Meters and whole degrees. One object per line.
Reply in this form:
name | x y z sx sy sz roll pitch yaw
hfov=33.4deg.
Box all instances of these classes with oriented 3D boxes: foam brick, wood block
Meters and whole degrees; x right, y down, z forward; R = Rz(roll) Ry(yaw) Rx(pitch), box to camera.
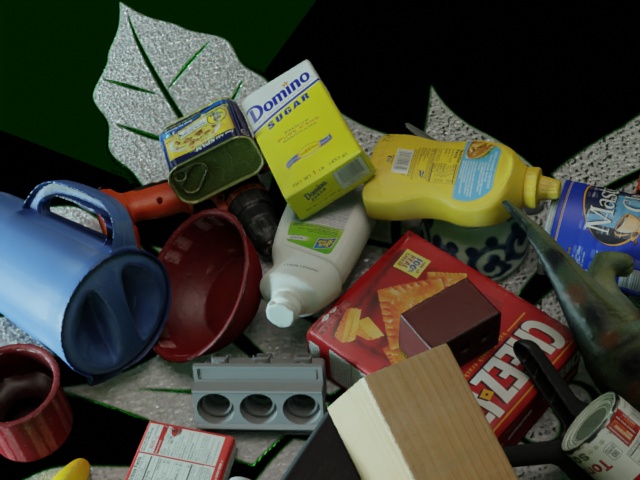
foam brick | 0.117 0.082 0.969 0.078 0.053 0.051 -28 54 -17
wood block | 0.100 0.203 0.878 0.090 0.091 0.206 -18 72 -28

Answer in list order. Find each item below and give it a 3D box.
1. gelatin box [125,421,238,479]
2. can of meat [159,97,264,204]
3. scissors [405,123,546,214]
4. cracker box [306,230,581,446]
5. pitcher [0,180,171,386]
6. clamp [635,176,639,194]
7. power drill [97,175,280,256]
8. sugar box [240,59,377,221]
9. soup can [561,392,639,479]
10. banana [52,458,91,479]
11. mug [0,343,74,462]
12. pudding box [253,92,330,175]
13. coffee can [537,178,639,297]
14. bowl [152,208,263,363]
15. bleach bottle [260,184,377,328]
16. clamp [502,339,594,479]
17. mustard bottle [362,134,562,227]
gelatin box | -0.130 0.213 0.993 0.089 0.030 0.073 8 53 13
can of meat | -0.121 -0.099 1.160 0.102 0.057 0.084 -27 44 3
scissors | 0.157 -0.069 1.212 0.202 0.016 0.096 27 58 26
cracker box | 0.118 0.106 1.030 0.214 0.072 0.164 33 60 28
pitcher | -0.274 0.024 1.084 0.243 0.145 0.149 24 68 36
clamp | 0.425 -0.033 1.094 0.210 0.036 0.164 17 9 27
power drill | -0.147 -0.026 1.184 0.187 0.057 0.184 -19 47 -14
sugar box | -0.017 -0.109 1.115 0.093 0.048 0.176 -32 47 4
soup can | 0.261 0.184 0.888 0.102 0.069 0.068 41 60 0
banana | -0.229 0.284 0.943 0.069 0.037 0.198 7 47 -28
mug | -0.295 0.155 1.027 0.117 0.081 0.093 22 55 23
pudding box | -0.029 -0.123 1.222 0.090 0.039 0.113 -19 19 16
coffee can | 0.301 0.001 1.078 0.140 0.103 0.102 14 52 17
bowl | -0.108 0.052 1.082 0.162 0.055 0.162 -23 56 39
bleach bottle | -0.007 0.001 1.094 0.103 0.068 0.250 5 35 18
clamp | 0.217 0.179 0.935 0.171 0.039 0.120 35 72 -3
mustard bottle | 0.145 -0.058 1.074 0.192 0.058 0.096 5 52 20
